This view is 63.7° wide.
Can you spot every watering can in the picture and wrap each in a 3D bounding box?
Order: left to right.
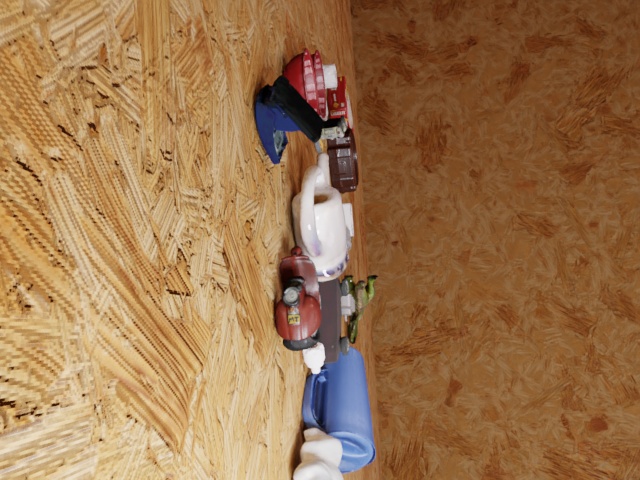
[{"bbox_3d":[0.003,-0.054,1.077,0.104,0.221,0.354,-4,22,9],"label":"watering can"}]

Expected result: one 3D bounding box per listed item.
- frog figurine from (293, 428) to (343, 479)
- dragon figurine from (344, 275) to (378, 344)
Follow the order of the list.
[{"bbox_3d":[-0.006,0.398,0.864,0.123,0.162,0.135,-35,-38,-1],"label":"frog figurine"},{"bbox_3d":[0.133,0.239,1.781,0.122,0.243,0.410,4,0,7],"label":"dragon figurine"}]
